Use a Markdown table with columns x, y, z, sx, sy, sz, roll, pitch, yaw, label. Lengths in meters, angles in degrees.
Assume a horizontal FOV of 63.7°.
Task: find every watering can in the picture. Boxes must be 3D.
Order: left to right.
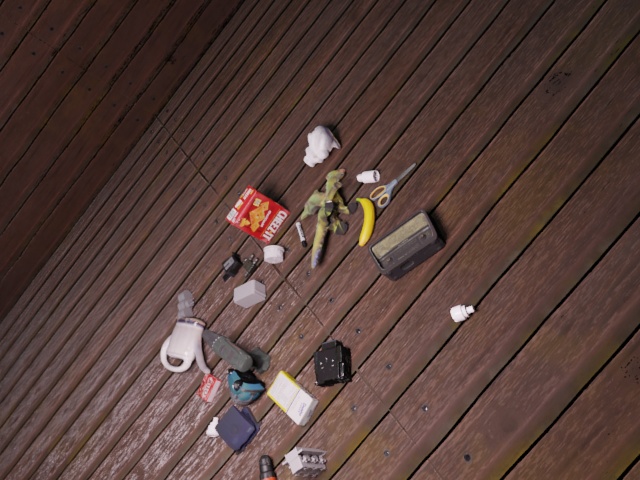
| x | y | z | sx | sy | sz | roll | pitch | yaw | label |
| --- | --- | --- | --- | --- | --- | --- | --- | --- | --- |
| -0.517 | 0.419 | 2.056 | 0.346 | 0.103 | 0.228 | -3 | 64 | 41 | watering can |

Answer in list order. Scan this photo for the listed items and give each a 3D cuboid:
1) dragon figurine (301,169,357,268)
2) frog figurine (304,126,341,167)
| x | y | z | sx | sy | sz | roll | pitch | yaw | label |
| --- | --- | --- | --- | --- | --- | --- | --- | --- | --- |
| 0.006 | -0.098 | 1.944 | 0.243 | 0.121 | 0.413 | 10 | 70 | 61 | dragon figurine |
| -0.010 | -0.382 | 2.091 | 0.159 | 0.121 | 0.139 | -34 | 67 | 6 | frog figurine |
